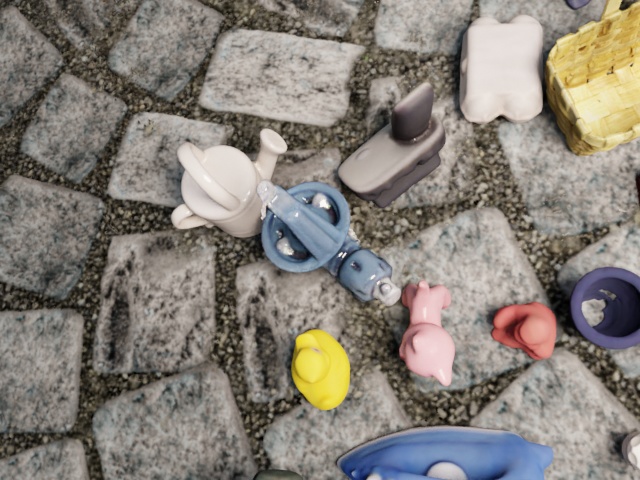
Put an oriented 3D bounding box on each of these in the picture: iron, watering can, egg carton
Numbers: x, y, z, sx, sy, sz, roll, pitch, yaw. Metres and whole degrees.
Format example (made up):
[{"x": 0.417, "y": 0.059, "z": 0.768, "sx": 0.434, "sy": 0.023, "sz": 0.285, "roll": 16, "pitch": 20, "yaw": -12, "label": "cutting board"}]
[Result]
[{"x": 0.136, "y": 0.278, "z": 0.647, "sx": 0.258, "sy": 0.141, "sz": 0.119, "roll": 1, "pitch": 79, "yaw": 11, "label": "iron"}, {"x": -0.122, "y": -0.077, "z": 0.740, "sx": 0.100, "sy": 0.194, "sz": 0.173, "roll": 32, "pitch": 86, "yaw": 15, "label": "watering can"}, {"x": 0.241, "y": -0.227, "z": 0.765, "sx": 0.107, "sy": 0.069, "sz": 0.150, "roll": 1, "pitch": 79, "yaw": 11, "label": "egg carton"}]

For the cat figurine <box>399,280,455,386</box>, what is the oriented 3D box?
[{"x": 0.129, "y": 0.111, "z": 0.694, "sx": 0.067, "sy": 0.118, "sz": 0.128, "roll": -3, "pitch": 78, "yaw": 11, "label": "cat figurine"}]

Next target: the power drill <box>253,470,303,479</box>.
[{"x": -0.039, "y": 0.367, "z": 0.629, "sx": 0.075, "sy": 0.208, "sz": 0.230, "roll": -2, "pitch": 79, "yaw": 11, "label": "power drill"}]

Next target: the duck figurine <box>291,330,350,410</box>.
[{"x": -0.005, "y": 0.164, "z": 0.726, "sx": 0.077, "sy": 0.086, "sz": 0.104, "roll": -19, "pitch": 76, "yaw": 7, "label": "duck figurine"}]

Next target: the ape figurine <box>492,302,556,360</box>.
[{"x": 0.251, "y": 0.107, "z": 0.685, "sx": 0.076, "sy": 0.092, "sz": 0.077, "roll": -32, "pitch": 75, "yaw": 4, "label": "ape figurine"}]

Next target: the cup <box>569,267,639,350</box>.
[{"x": 0.345, "y": 0.078, "z": 0.671, "sx": 0.117, "sy": 0.095, "sz": 0.091, "roll": -20, "pitch": 76, "yaw": 7, "label": "cup"}]

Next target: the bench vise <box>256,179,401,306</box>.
[{"x": 0.011, "y": -0.009, "z": 0.688, "sx": 0.207, "sy": 0.220, "sz": 0.121, "roll": 20, "pitch": 83, "yaw": 14, "label": "bench vise"}]

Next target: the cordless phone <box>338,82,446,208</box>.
[{"x": 0.085, "y": -0.124, "z": 0.714, "sx": 0.147, "sy": 0.185, "sz": 0.094, "roll": -42, "pitch": 74, "yaw": 1, "label": "cordless phone"}]

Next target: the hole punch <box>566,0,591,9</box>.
[{"x": 0.360, "y": -0.386, "z": 0.762, "sx": 0.108, "sy": 0.091, "sz": 0.101, "roll": -38, "pitch": 74, "yaw": 2, "label": "hole punch"}]
